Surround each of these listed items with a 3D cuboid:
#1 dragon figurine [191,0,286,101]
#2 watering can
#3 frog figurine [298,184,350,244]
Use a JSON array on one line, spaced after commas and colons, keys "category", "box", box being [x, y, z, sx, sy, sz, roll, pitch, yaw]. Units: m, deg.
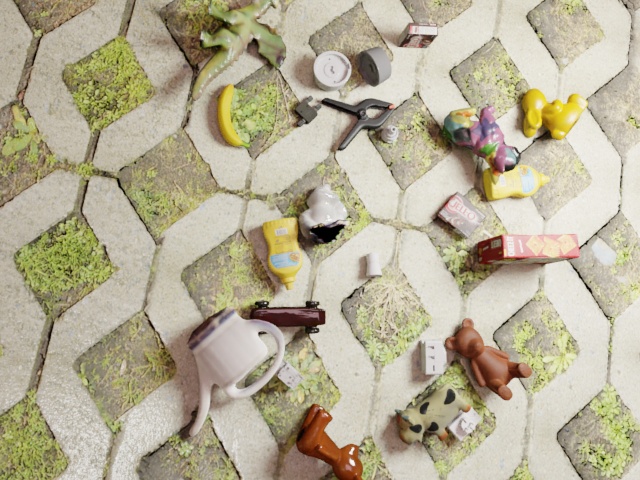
[{"category": "dragon figurine", "box": [-0.212, -0.559, 1.468, 0.242, 0.121, 0.413, 12, 81, -12]}, {"category": "watering can", "box": [-0.256, 0.320, 1.318, 0.348, 0.104, 0.225, -41, 86, -1]}, {"category": "frog figurine", "box": [0.004, -0.072, 1.423, 0.137, 0.120, 0.163, -20, 49, -1]}]
